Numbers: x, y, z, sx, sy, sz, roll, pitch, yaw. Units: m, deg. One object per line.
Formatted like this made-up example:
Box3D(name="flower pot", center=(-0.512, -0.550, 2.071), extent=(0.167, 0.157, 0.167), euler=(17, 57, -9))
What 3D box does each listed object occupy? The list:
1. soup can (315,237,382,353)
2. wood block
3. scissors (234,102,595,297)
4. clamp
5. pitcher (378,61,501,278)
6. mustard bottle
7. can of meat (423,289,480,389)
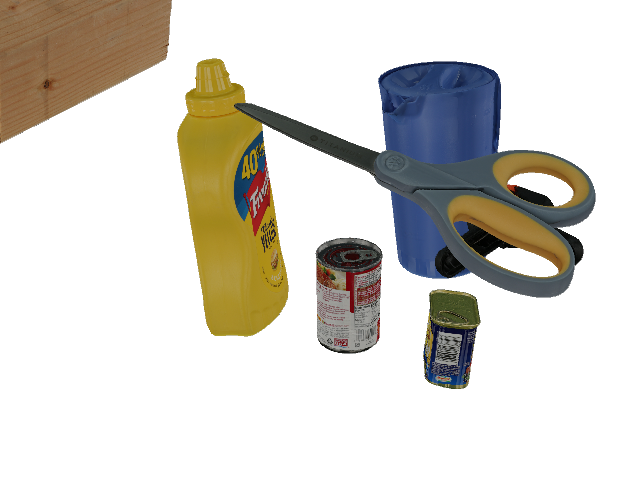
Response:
Box3D(name="soup can", center=(0.030, 0.057, 1.106), extent=(0.068, 0.102, 0.068), euler=(0, 28, 0))
Box3D(name="wood block", center=(-0.231, -0.177, 0.928), extent=(0.090, 0.091, 0.205), euler=(30, 42, 21))
Box3D(name="scissors", center=(0.057, -0.043, 0.561), extent=(0.202, 0.016, 0.096), euler=(38, 59, 25))
Box3D(name="clamp", center=(0.176, -0.011, 0.937), extent=(0.120, 0.039, 0.171), euler=(3, 25, 20))
Box3D(name="pitcher", center=(0.148, -0.086, 1.266), extent=(0.149, 0.243, 0.145), euler=(-4, 25, 2))
Box3D(name="mustard bottle", center=(-0.064, -0.035, 0.762), extent=(0.058, 0.191, 0.096), euler=(0, 25, 16))
Box3D(name="can of meat", center=(0.153, 0.116, 1.260), extent=(0.057, 0.084, 0.102), euler=(7, 19, 2))
